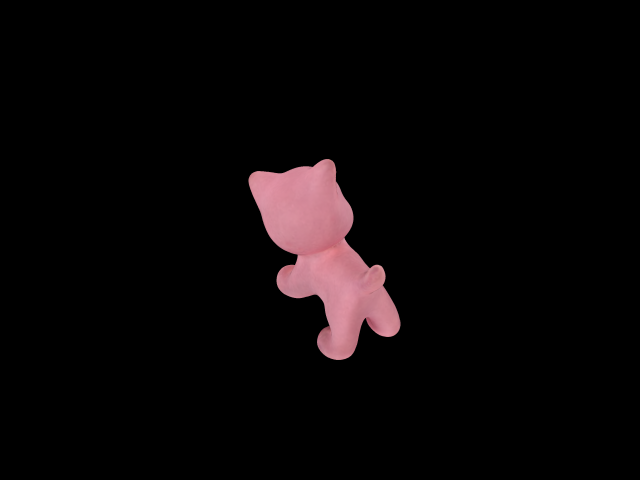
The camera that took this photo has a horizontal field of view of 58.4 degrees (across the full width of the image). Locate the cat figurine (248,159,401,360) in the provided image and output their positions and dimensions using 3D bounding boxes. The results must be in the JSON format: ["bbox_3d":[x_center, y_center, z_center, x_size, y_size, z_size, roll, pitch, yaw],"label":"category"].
[{"bbox_3d":[0.004,0.001,0.400,0.067,0.118,0.127,-27,53,-22],"label":"cat figurine"}]
